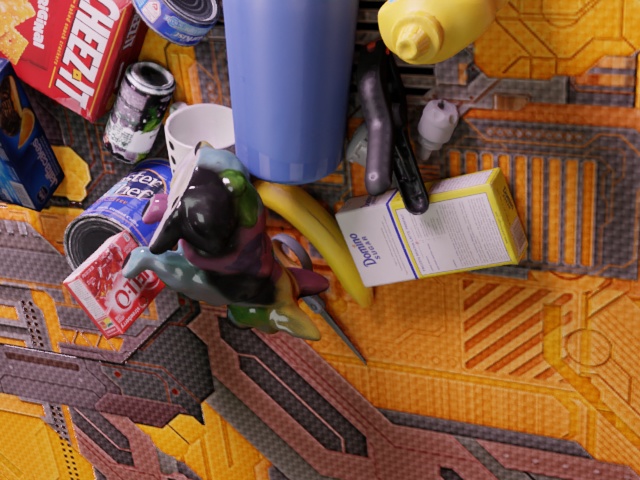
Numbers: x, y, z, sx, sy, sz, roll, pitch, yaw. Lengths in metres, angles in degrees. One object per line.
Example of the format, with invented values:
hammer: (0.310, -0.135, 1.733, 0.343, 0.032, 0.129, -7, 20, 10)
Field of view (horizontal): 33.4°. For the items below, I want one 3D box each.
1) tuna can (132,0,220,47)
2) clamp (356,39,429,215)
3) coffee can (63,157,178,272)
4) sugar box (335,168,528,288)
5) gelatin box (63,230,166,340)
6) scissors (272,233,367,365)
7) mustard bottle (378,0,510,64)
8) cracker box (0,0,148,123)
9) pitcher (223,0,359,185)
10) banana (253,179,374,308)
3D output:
tuna can: (-0.140, -0.233, 1.041, 0.086, 0.086, 0.034, 46, 125, -7)
clamp: (0.060, -0.108, 0.997, 0.039, 0.120, 0.171, -15, 84, 17)
coffee can: (-0.199, -0.015, 1.167, 0.103, 0.140, 0.103, 12, 123, 18)
sugar box: (0.112, -0.011, 1.085, 0.177, 0.048, 0.093, -9, 115, 33)
gelatin box: (-0.201, 0.043, 1.057, 0.030, 0.089, 0.073, -23, 108, 37)
scissors: (-0.002, 0.061, 1.184, 0.201, 0.016, 0.096, 43, 151, -4)
mustard bottle: (0.101, -0.192, 0.886, 0.096, 0.191, 0.058, -1, 119, 26)
cracker box: (-0.290, -0.246, 1.112, 0.214, 0.072, 0.164, 32, 128, 4)
pitcher: (-0.034, -0.183, 1.007, 0.145, 0.149, 0.243, 5, 126, 4)
banana: (-0.005, -0.007, 1.151, 0.198, 0.037, 0.070, 43, 154, -1)
